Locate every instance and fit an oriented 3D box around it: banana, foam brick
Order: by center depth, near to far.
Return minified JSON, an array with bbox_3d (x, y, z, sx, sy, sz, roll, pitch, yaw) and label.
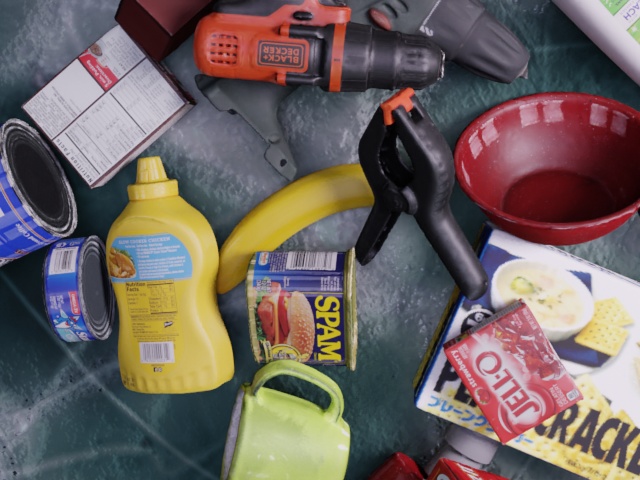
[{"bbox_3d":[-0.114,-0.190,0.838,0.053,0.051,0.078,45,67,-3],"label":"foam brick"},{"bbox_3d":[-0.009,-0.017,0.877,0.198,0.037,0.069,-20,97,6],"label":"banana"}]

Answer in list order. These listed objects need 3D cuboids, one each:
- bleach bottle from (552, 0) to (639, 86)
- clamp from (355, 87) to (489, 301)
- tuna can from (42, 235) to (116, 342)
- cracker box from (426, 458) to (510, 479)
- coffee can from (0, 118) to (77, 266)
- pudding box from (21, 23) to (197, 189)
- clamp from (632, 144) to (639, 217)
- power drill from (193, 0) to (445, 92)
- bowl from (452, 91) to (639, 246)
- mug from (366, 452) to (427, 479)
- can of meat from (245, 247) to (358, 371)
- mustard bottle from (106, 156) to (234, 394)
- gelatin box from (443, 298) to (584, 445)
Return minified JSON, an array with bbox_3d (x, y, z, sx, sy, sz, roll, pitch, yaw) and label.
[{"bbox_3d":[0.292,-0.154,0.832,0.251,0.068,0.102,41,95,-5],"label":"bleach bottle"},{"bbox_3d":[0.061,-0.034,0.813,0.120,0.039,0.171,4,122,36],"label":"clamp"},{"bbox_3d":[-0.196,0.040,0.871,0.034,0.086,0.086,-6,97,6],"label":"tuna can"},{"bbox_3d":[0.140,0.277,0.845,0.213,0.072,0.164,26,99,-33],"label":"cracker box"},{"bbox_3d":[-0.282,-0.022,0.853,0.140,0.102,0.103,-24,96,11],"label":"coffee can"},{"bbox_3d":[-0.172,-0.110,0.874,0.113,0.039,0.090,-39,94,9],"label":"pudding box"},{"bbox_3d":[0.327,-0.012,0.843,0.164,0.036,0.210,-34,77,-20],"label":"clamp"},{"bbox_3d":[0.004,-0.200,0.761,0.184,0.057,0.188,4,104,0],"label":"power drill"},{"bbox_3d":[0.184,-0.046,0.826,0.162,0.162,0.055,-7,133,4],"label":"bowl"},{"bbox_3d":[0.071,0.238,0.888,0.081,0.093,0.117,-45,121,3],"label":"mug"},{"bbox_3d":[-0.013,0.056,0.864,0.084,0.057,0.102,1,127,5],"label":"can of meat"},{"bbox_3d":[-0.128,0.027,0.877,0.096,0.058,0.191,-4,97,27],"label":"mustard bottle"},{"bbox_3d":[0.148,0.101,0.819,0.073,0.030,0.089,-31,95,7],"label":"gelatin box"}]
